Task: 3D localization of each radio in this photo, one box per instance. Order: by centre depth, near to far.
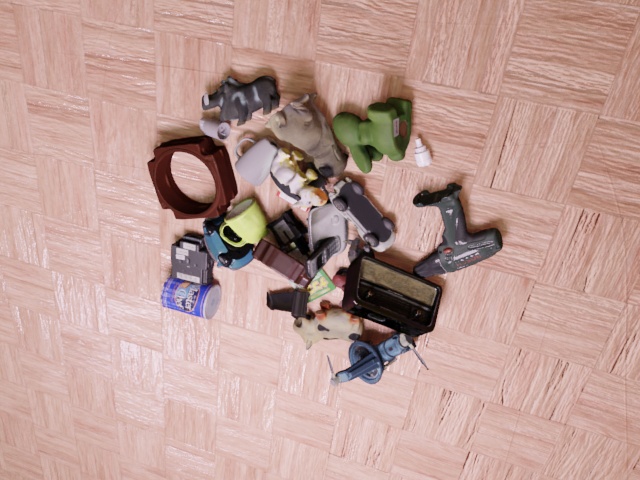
[{"bbox_3d":[0.171,0.138,1.288,0.229,0.131,0.073,22,152,-11],"label":"radio"}]

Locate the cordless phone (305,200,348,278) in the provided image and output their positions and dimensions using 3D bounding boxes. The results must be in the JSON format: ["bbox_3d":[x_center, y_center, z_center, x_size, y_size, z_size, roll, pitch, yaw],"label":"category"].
[{"bbox_3d":[-0.002,-0.004,1.283,0.089,0.184,0.146,7,119,20],"label":"cordless phone"}]

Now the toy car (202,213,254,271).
[{"bbox_3d":[-0.257,0.012,1.429,0.161,0.109,0.103,54,137,-3],"label":"toy car"}]

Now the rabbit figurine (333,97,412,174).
[{"bbox_3d":[0.111,-0.237,1.186,0.170,0.121,0.158,11,128,34],"label":"rabbit figurine"}]

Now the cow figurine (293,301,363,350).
[{"bbox_3d":[0.021,0.237,1.462,0.195,0.085,0.127,2,115,13],"label":"cow figurine"}]

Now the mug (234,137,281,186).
[{"bbox_3d":[-0.150,-0.204,1.298,0.107,0.081,0.109,-44,80,20],"label":"mug"}]

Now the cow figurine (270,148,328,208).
[{"bbox_3d":[-0.055,-0.125,1.239,0.098,0.068,0.167,-49,62,31],"label":"cow figurine"}]

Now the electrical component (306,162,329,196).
[{"bbox_3d":[-0.019,-0.136,1.286,0.063,0.021,0.094,-27,89,1],"label":"electrical component"}]

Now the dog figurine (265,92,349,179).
[{"bbox_3d":[-0.019,-0.214,1.193,0.121,0.172,0.190,-27,98,39],"label":"dog figurine"}]

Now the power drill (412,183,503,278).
[{"bbox_3d":[0.286,-0.016,1.240,0.232,0.086,0.207,-16,106,31],"label":"power drill"}]

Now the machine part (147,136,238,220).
[{"bbox_3d":[-0.325,-0.156,1.371,0.201,0.087,0.201,-3,117,19],"label":"machine part"}]

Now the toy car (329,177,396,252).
[{"bbox_3d":[0.103,-0.060,1.282,0.201,0.073,0.056,48,165,-9],"label":"toy car"}]

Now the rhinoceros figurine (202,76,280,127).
[{"bbox_3d":[-0.186,-0.324,1.244,0.190,0.073,0.112,-8,115,22],"label":"rhinoceros figurine"}]

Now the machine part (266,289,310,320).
[{"bbox_3d":[-0.089,0.172,1.467,0.139,0.039,0.084,3,87,34],"label":"machine part"}]

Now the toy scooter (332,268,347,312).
[{"bbox_3d":[0.110,0.144,1.351,0.184,0.135,0.075,22,120,5],"label":"toy scooter"}]

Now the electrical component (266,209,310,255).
[{"bbox_3d":[-0.073,-0.011,1.371,0.075,0.048,0.119,-31,91,26],"label":"electrical component"}]

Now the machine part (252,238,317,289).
[{"bbox_3d":[-0.089,0.061,1.341,0.179,0.179,0.056,32,86,1],"label":"machine part"}]

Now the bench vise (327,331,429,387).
[{"bbox_3d":[0.132,0.310,1.380,0.224,0.240,0.129,-26,85,52],"label":"bench vise"}]

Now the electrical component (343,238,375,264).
[{"bbox_3d":[0.098,0.034,1.325,0.078,0.045,0.102,-2,146,21],"label":"electrical component"}]

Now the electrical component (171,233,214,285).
[{"bbox_3d":[-0.354,0.051,1.500,0.115,0.058,0.134,13,113,10],"label":"electrical component"}]
